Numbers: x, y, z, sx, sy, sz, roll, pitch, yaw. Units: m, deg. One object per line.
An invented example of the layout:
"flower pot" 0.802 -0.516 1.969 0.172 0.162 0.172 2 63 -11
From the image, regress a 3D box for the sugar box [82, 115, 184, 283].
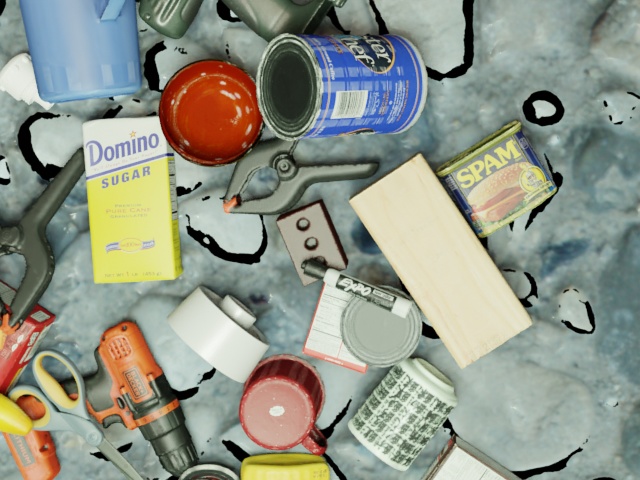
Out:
"sugar box" -0.202 -0.044 1.154 0.093 0.048 0.176 -4 97 5

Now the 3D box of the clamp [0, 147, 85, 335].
"clamp" -0.340 -0.005 1.137 0.164 0.036 0.210 4 75 -1

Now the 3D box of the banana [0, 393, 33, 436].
"banana" -0.401 0.176 1.127 0.198 0.037 0.069 -3 111 7

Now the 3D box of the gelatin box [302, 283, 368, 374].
"gelatin box" 0.028 0.091 1.159 0.073 0.030 0.089 18 94 3

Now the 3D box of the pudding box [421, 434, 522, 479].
"pudding box" 0.167 0.282 1.165 0.113 0.039 0.090 34 97 -2

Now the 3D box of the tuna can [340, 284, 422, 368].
"tuna can" 0.064 0.089 1.122 0.086 0.033 0.086 0 92 3

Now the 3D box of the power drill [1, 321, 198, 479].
"power drill" -0.246 0.205 1.180 0.187 0.057 0.184 -25 89 4

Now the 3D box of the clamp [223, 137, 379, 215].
"clamp" -0.036 -0.090 1.141 0.171 0.039 0.120 -26 83 5

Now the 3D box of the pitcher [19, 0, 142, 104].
"pitcher" -0.245 -0.266 1.087 0.145 0.149 0.243 -6 99 5

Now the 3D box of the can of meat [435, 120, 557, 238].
"can of meat" 0.185 -0.063 1.117 0.102 0.057 0.084 -32 96 8

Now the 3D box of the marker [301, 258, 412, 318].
"marker" 0.036 0.048 1.095 0.121 0.020 0.020 23 98 12

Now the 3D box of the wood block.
"wood block" 0.124 0.019 1.113 0.090 0.091 0.206 -34 92 5

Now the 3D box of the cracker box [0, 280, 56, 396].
"cracker box" -0.427 0.099 1.174 0.213 0.072 0.164 33 97 1

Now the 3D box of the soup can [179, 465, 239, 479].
"soup can" -0.124 0.306 1.162 0.068 0.068 0.102 9 117 3

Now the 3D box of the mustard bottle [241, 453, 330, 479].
"mustard bottle" -0.040 0.334 1.176 0.096 0.058 0.192 0 97 -11

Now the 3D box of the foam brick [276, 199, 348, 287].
"foam brick" -0.007 0.001 1.140 0.053 0.051 0.078 -23 94 7

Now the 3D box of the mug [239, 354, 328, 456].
"mug" -0.035 0.186 1.148 0.093 0.081 0.117 -39 92 7

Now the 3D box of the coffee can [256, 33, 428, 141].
"coffee can" 0.022 -0.153 1.062 0.140 0.103 0.103 -8 98 -38

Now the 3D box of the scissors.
"scissors" -0.262 0.214 1.144 0.096 0.016 0.202 -29 89 5
